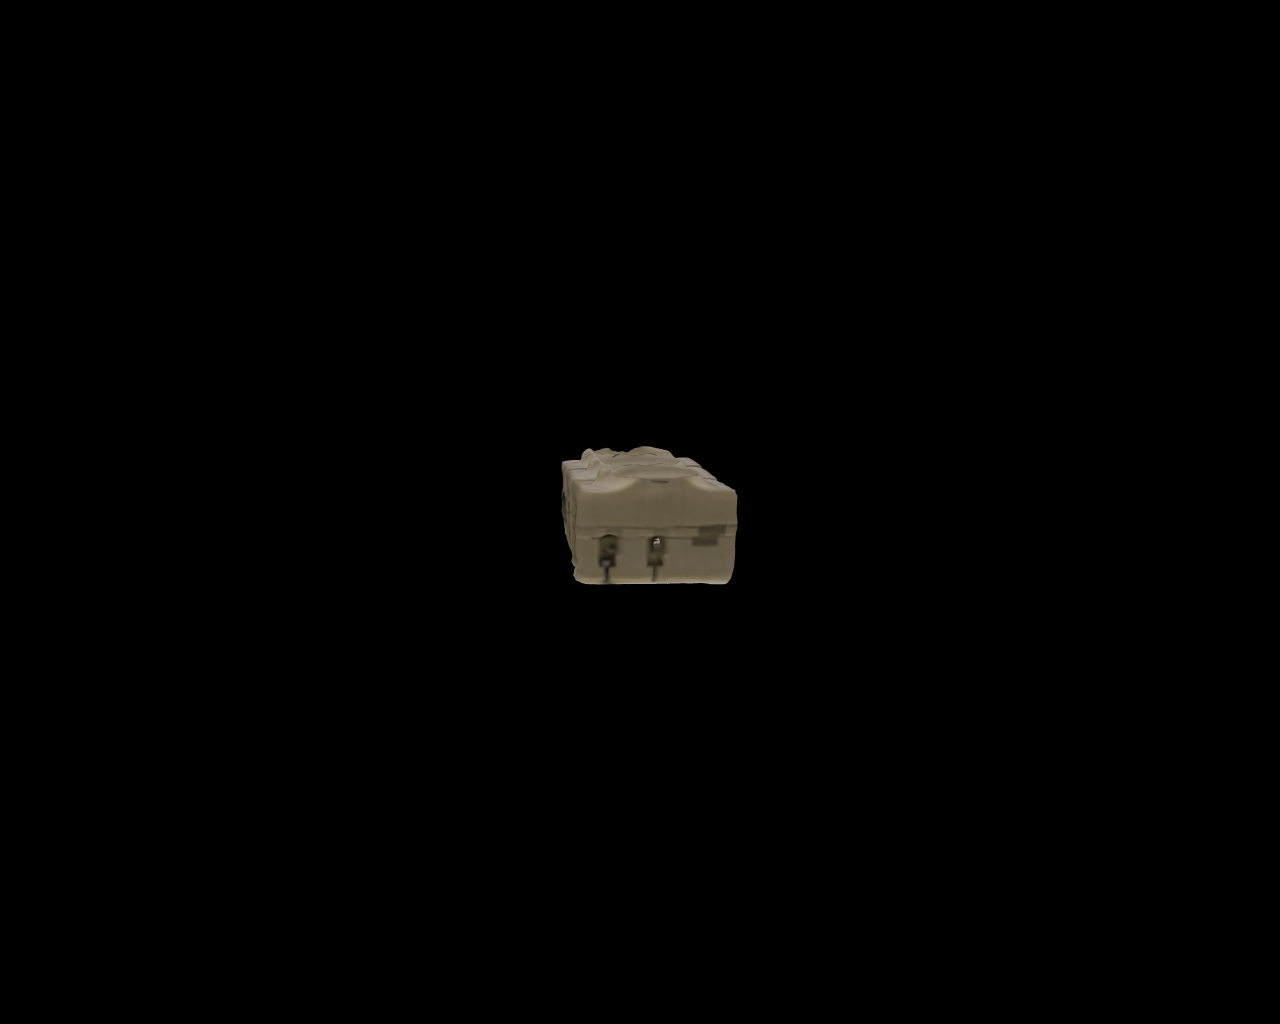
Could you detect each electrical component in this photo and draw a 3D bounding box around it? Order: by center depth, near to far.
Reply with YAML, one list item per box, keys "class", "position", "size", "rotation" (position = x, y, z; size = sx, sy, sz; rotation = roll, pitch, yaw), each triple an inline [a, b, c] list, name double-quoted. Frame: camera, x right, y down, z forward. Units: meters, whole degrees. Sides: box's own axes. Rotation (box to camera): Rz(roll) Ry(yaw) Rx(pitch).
- class: "electrical component"
  position: [0.001, -0.003, 0.650]
  size: [0.089, 0.061, 0.150]
  rotation: [-1, 9, -7]
